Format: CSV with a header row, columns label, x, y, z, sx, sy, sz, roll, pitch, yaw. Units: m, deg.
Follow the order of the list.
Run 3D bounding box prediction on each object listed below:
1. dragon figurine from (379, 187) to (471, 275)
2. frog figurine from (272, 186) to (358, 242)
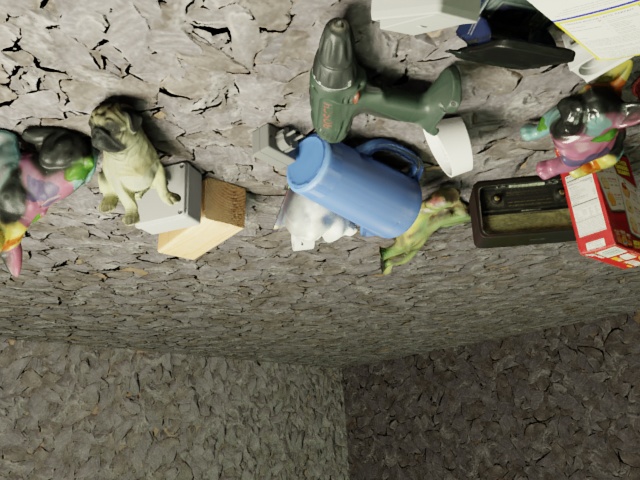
label,x,y,z,sx,sy,sz,roll,pitch,yaw
dragon figurine,0.245,-0.015,1.194,0.242,0.124,0.404,-14,-21,4
frog figurine,0.003,-0.050,0.998,0.159,0.120,0.140,19,34,-5
